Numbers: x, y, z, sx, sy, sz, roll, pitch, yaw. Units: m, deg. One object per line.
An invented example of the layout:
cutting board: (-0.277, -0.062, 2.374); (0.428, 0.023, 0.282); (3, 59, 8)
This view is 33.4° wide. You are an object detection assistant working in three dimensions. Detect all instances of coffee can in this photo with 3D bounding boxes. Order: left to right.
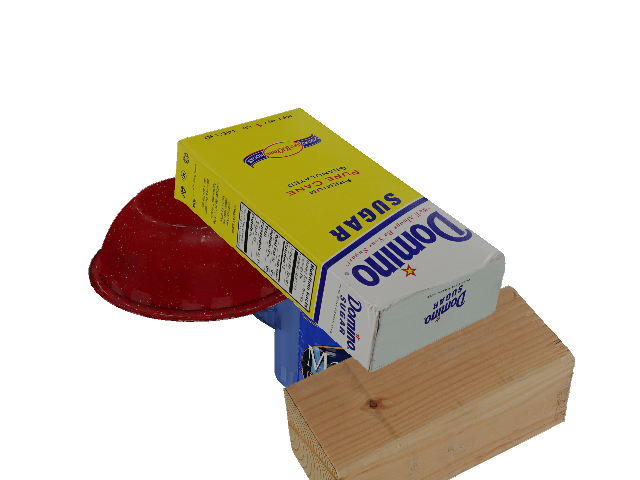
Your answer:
coffee can: (0.028, 0.117, 1.041); (0.103, 0.140, 0.103); (2, 23, -1)

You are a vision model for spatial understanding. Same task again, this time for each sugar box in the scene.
sugar box: (0.006, -0.009, 0.581); (0.093, 0.048, 0.176); (-21, 42, -35)

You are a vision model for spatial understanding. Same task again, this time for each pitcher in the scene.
pitcher: (-0.008, 0.062, 1.304); (0.149, 0.243, 0.144); (14, 21, 27)

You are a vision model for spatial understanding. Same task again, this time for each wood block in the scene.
wood block: (0.085, 0.129, 0.838); (0.205, 0.090, 0.091); (-22, 48, -16)

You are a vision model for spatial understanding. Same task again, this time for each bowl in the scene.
bowl: (-0.086, -0.005, 0.764); (0.162, 0.055, 0.162); (1, 26, -1)
